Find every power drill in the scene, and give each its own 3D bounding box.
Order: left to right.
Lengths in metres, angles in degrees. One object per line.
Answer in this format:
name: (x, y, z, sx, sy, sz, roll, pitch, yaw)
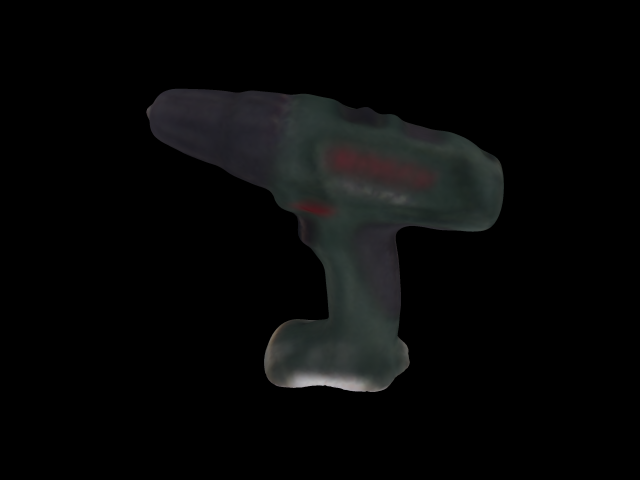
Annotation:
power drill: (0.004, 0.001, 0.400, 0.229, 0.208, 0.075, 1, 28, 2)
